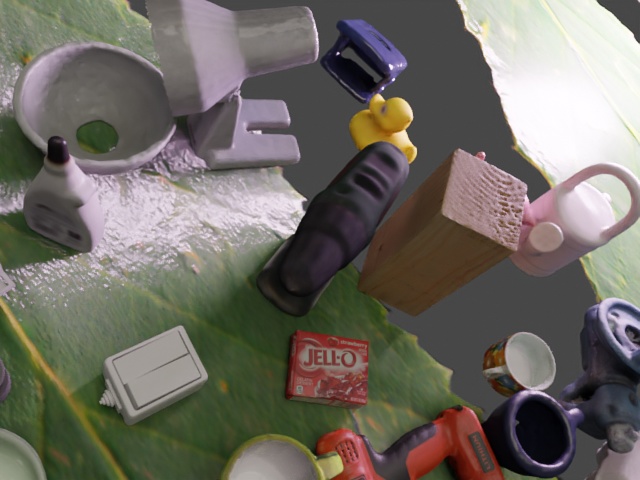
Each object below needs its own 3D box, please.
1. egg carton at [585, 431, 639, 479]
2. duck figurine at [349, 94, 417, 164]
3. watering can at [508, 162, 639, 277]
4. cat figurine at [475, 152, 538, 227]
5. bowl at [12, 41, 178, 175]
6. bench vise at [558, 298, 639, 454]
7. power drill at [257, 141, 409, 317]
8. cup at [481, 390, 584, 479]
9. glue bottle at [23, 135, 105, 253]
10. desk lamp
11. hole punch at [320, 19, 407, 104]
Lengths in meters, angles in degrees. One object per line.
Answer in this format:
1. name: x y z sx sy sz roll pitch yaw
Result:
1. egg carton: 0.392 0.287 0.703 0.107 0.069 0.150 44 58 3
2. duck figurine: 0.098 -0.155 0.789 0.104 0.086 0.078 45 58 3
3. watering can: 0.337 -0.025 0.759 0.101 0.193 0.173 39 58 0
4. cat figurine: 0.233 -0.058 0.778 0.067 0.117 0.127 -14 71 -27
5. bowl: -0.248 -0.136 0.645 0.168 0.074 0.167 9 62 -18
6. bench vise: 0.398 0.150 0.684 0.122 0.219 0.207 15 61 -15
7. power drill: 0.006 0.002 0.602 0.075 0.208 0.230 37 58 -1
8. cup: 0.234 0.221 0.656 0.118 0.094 0.091 -11 70 -26
9. glue bottle: -0.244 -0.046 0.545 0.078 0.173 0.037 27 58 -8
10. desk lamp: -0.098 -0.179 0.645 0.204 0.213 0.118 -7 68 -25
11. hole punch: 0.070 -0.275 0.833 0.108 0.091 0.101 44 58 3
